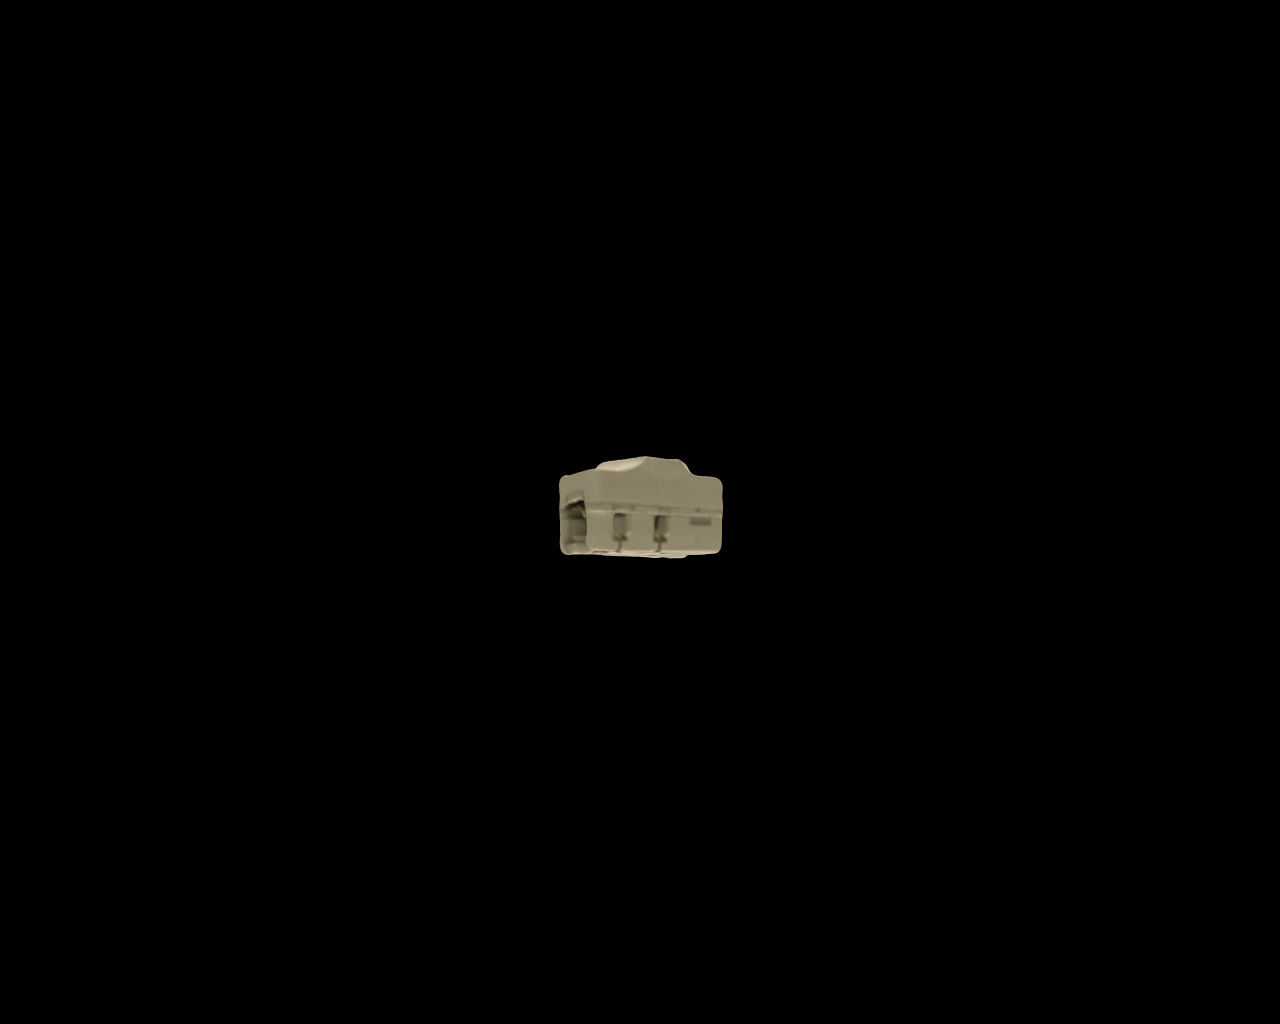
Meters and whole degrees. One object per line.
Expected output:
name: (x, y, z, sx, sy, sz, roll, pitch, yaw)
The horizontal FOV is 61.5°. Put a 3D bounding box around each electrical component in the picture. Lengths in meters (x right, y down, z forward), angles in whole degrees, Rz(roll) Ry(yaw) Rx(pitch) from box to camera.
electrical component: (0.001, -0.003, 0.650, 0.089, 0.055, 0.050, 4, -7, -29)
